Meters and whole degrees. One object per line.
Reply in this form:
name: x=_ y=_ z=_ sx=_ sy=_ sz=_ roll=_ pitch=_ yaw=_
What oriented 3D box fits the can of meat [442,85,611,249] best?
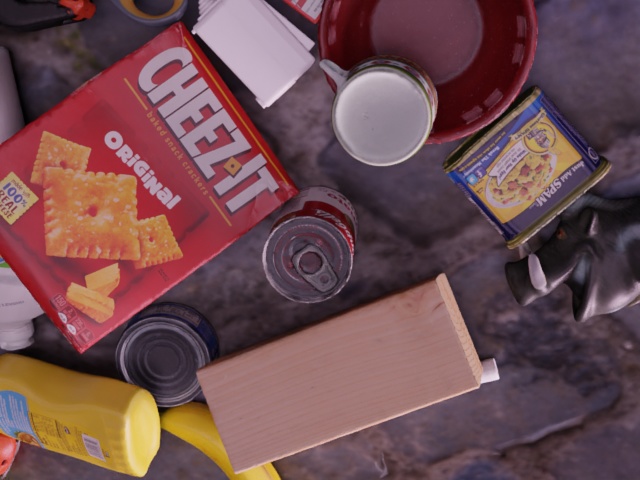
can of meat: x=0.158 y=-0.058 z=0.830 sx=0.102 sy=0.057 sz=0.084 roll=-41 pitch=97 yaw=14

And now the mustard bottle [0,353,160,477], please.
mustard bottle: x=-0.235 y=0.142 z=0.914 sx=0.192 sy=0.058 sz=0.096 roll=12 pitch=139 yaw=16

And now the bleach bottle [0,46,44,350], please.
bleach bottle: x=-0.282 y=-0.028 z=0.880 sx=0.102 sy=0.068 sz=0.251 roll=-3 pitch=109 yaw=10

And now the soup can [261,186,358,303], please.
soup can: x=-0.006 y=0.001 z=0.839 sx=0.068 sy=0.102 sz=0.068 roll=2 pitch=107 yaw=5

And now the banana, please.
banana: x=-0.073 y=0.209 z=0.945 sx=0.070 sy=0.037 sz=0.198 roll=-35 pitch=99 yaw=32

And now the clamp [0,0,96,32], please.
clamp: x=-0.256 y=-0.204 z=0.822 sx=0.171 sy=0.039 sz=0.120 roll=36 pitch=107 yaw=10

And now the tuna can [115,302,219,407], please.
tuna can: x=-0.131 y=0.099 z=0.917 sx=0.086 sy=0.033 sz=0.086 roll=2 pitch=106 yaw=5

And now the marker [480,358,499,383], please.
marker: x=0.092 y=0.124 z=0.910 sx=0.121 sy=0.020 sz=0.020 roll=-16 pitch=104 yaw=10

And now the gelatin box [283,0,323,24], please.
gelatin box: x=-0.015 y=-0.219 z=0.813 sx=0.089 sy=0.030 sz=0.073 roll=36 pitch=105 yaw=-5

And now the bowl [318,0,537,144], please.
bowl: x=0.081 y=-0.157 z=0.808 sx=0.162 sy=0.055 sz=0.162 roll=2 pitch=107 yaw=5

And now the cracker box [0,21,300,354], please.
cracker box: x=-0.148 y=-0.041 z=0.824 sx=0.213 sy=0.072 sz=0.164 roll=-36 pitch=101 yaw=-6

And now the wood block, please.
wood block: x=0.018 y=0.106 z=0.867 sx=0.206 sy=0.090 sz=0.091 roll=-22 pitch=88 yaw=11

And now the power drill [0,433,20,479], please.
power drill: x=-0.343 y=0.191 z=0.885 sx=0.184 sy=0.187 sz=0.057 roll=27 pitch=108 yaw=-4

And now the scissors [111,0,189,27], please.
scissors: x=-0.185 y=-0.196 z=0.831 sx=0.202 sy=0.016 sz=0.096 roll=-16 pitch=81 yaw=10
